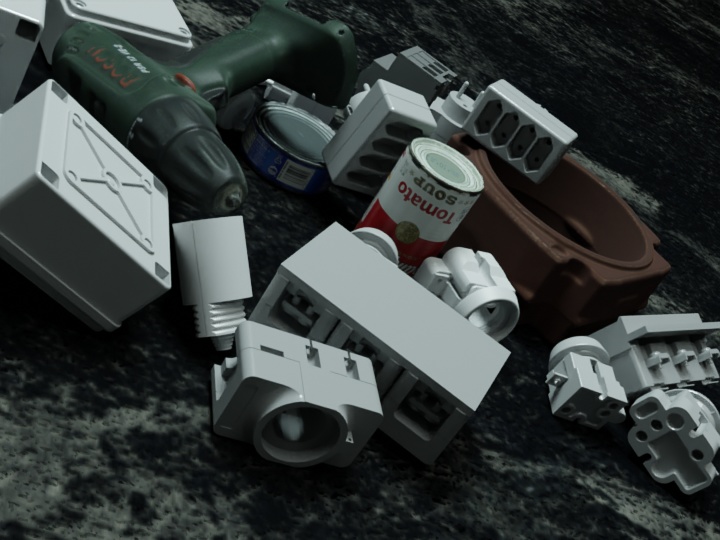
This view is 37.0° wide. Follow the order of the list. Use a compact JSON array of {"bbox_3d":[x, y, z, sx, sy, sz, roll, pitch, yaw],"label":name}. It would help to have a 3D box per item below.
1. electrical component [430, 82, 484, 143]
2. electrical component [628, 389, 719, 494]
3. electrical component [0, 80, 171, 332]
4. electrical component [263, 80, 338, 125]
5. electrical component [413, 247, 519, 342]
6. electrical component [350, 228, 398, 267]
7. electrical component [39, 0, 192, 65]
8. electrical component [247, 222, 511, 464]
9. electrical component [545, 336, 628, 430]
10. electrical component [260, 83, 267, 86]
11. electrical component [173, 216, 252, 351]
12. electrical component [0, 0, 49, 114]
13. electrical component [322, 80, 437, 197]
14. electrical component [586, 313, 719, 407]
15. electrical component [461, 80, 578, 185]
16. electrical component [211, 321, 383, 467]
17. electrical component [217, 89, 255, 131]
[{"bbox_3d":[0.097,-0.154,1.080,0.138,0.073,0.052,29,30,-8],"label":"electrical component"},{"bbox_3d":[0.245,0.125,0.826,0.078,0.058,0.057,57,31,5],"label":"electrical component"},{"bbox_3d":[-0.166,-0.037,0.628,0.108,0.056,0.108,46,18,-36],"label":"electrical component"},{"bbox_3d":[-0.062,-0.163,0.964,0.076,0.047,0.083,24,31,-16],"label":"electrical component"},{"bbox_3d":[0.086,0.023,0.825,0.078,0.058,0.057,11,34,-34],"label":"electrical component"},{"bbox_3d":[0.000,0.000,0.787,0.066,0.048,0.055,34,37,0],"label":"electrical component"},{"bbox_3d":[-0.207,-0.206,0.877,0.109,0.056,0.108,7,39,-38],"label":"electrical component"},{"bbox_3d":[0.012,0.048,0.709,0.150,0.061,0.089,37,30,6],"label":"electrical component"},{"bbox_3d":[0.172,0.085,0.829,0.066,0.048,0.055,20,39,-22],"label":"electrical component"},{"bbox_3d":[-0.075,-0.214,1.027,0.083,0.047,0.075,-3,46,-46],"label":"electrical component"},{"bbox_3d":[-0.089,0.009,0.666,0.043,0.043,0.081,-9,93,-50],"label":"electrical component"},{"bbox_3d":[-0.266,-0.143,0.675,0.109,0.108,0.056,17,36,-27],"label":"electrical component"},{"bbox_3d":[0.009,-0.116,0.856,0.047,0.083,0.075,14,41,-36],"label":"electrical component"},{"bbox_3d":[0.244,0.074,0.894,0.121,0.079,0.063,1,65,-44],"label":"electrical component"},{"bbox_3d":[0.144,-0.124,0.935,0.083,0.047,0.076,38,30,9],"label":"electrical component"},{"bbox_3d":[-0.037,0.076,0.631,0.089,0.050,0.055,19,32,-23],"label":"electrical component"},{"bbox_3d":[-0.123,-0.151,0.895,0.078,0.040,0.040,42,31,15],"label":"electrical component"}]
